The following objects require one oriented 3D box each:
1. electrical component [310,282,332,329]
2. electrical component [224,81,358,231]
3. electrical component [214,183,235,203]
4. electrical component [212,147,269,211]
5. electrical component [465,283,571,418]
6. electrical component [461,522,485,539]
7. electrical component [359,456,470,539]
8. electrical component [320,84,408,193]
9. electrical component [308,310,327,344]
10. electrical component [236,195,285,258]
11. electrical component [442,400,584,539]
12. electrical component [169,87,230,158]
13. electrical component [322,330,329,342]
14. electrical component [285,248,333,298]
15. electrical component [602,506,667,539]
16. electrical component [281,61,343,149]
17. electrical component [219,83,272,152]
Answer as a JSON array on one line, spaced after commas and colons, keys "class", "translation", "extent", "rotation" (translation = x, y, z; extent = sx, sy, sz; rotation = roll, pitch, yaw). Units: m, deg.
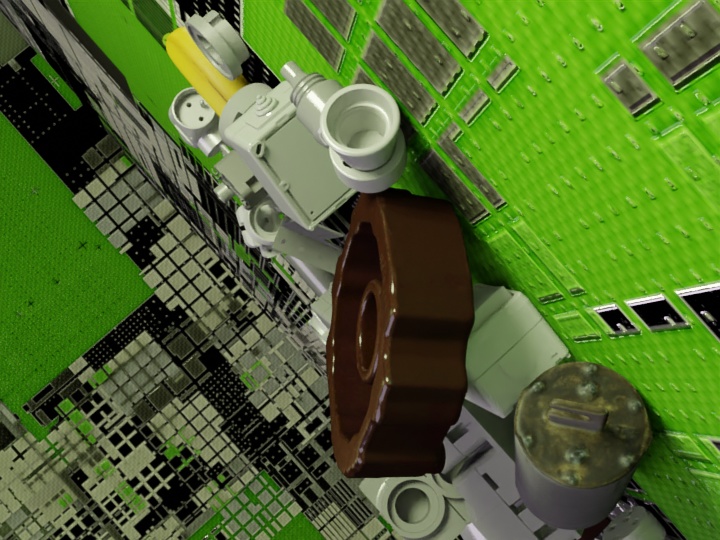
[{"class": "electrical component", "translation": [-0.001, 0.049, 1.118], "extent": [0.096, 0.062, 0.061], "rotation": [54, 170, -32]}, {"class": "electrical component", "translation": [-0.048, -0.086, 0.754], "extent": [0.096, 0.062, 0.061], "rotation": [54, 170, -32]}, {"class": "electrical component", "translation": [-0.117, -0.092, 1.068], "extent": [0.043, 0.062, 0.043], "rotation": [47, 171, 9]}, {"class": "electrical component", "translation": [-0.092, -0.090, 0.952], "extent": [0.081, 0.064, 0.042], "rotation": [46, 172, 14]}, {"class": "electrical component", "translation": [0.080, 0.046, 0.703], "extent": [0.061, 0.062, 0.096], "rotation": [50, 171, -12]}, {"class": "electrical component", "translation": [0.153, 0.261, 1.150], "extent": [0.060, 0.108, 0.108], "rotation": [53, 172, 7]}, {"class": "electrical component", "translation": [0.083, 0.176, 0.961], "extent": [0.089, 0.150, 0.061], "rotation": [47, 173, 8]}, {"class": "electrical component", "translation": [0.003, -0.073, 0.613], "extent": [0.045, 0.045, 0.055], "rotation": [45, 172, 20]}, {"class": "electrical component", "translation": [0.012, 0.097, 1.264], "extent": [0.150, 0.062, 0.089], "rotation": [46, 171, 16]}, {"class": "electrical component", "translation": [-0.100, -0.054, 1.160], "extent": [0.057, 0.058, 0.078], "rotation": [170, 82, -76]}, {"class": "electrical component", "translation": [0.097, 0.134, 0.852], "extent": [0.186, 0.060, 0.105], "rotation": [48, -157, 4]}, {"class": "electrical component", "translation": [-0.156, -0.143, 1.107], "extent": [0.079, 0.043, 0.077], "rotation": [48, 172, 3]}, {"class": "electrical component", "translation": [0.016, 0.063, 1.038], "extent": [0.055, 0.050, 0.089], "rotation": [51, 146, -14]}, {"class": "electrical component", "translation": [-0.044, 0.000, 1.176], "extent": [0.077, 0.043, 0.079], "rotation": [50, 171, -8]}, {"class": "electrical component", "translation": [0.217, 0.213, 0.813], "extent": [0.055, 0.045, 0.045], "rotation": [50, 171, -5]}, {"class": "electrical component", "translation": [-0.026, -0.104, 0.659], "extent": [0.061, 0.035, 0.035], "rotation": [48, 172, 17]}, {"class": "electrical component", "translation": [-0.070, -0.106, 0.811], "extent": [0.047, 0.055, 0.055], "rotation": [39, 168, 31]}]
